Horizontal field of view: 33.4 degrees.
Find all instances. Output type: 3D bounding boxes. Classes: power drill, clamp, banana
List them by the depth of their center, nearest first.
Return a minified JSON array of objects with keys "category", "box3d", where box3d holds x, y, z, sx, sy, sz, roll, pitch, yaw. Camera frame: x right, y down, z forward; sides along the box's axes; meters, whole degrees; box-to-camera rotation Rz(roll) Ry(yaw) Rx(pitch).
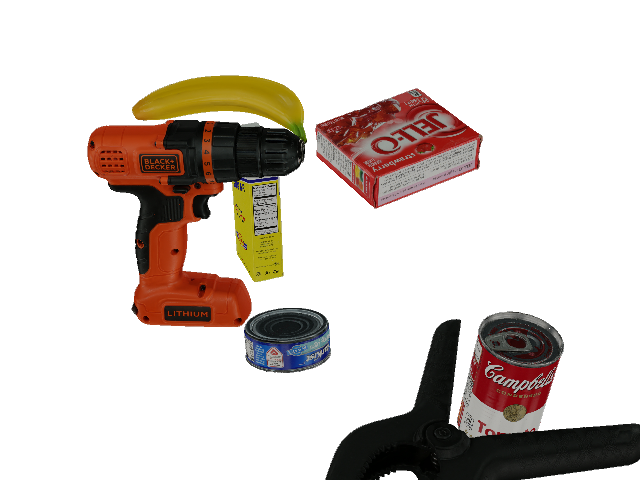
[{"category":"clamp","box3d":[0.071,0.123,0.654,0.209,0.036,0.165,-23,37,-27]},{"category":"power drill","box3d":[-0.103,-0.016,0.934,0.184,0.188,0.057,2,27,7]},{"category":"banana","box3d":[-0.097,-0.142,1.101,0.198,0.037,0.069,9,47,20]}]

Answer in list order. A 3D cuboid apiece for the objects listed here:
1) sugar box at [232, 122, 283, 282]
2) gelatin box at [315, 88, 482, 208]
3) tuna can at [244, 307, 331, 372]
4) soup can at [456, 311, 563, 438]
[{"category":"sugar box","box3d":[-0.080,-0.048,1.317,0.048,0.176,0.093,-12,26,-15]},{"category":"gelatin box","box3d":[0.052,-0.064,0.720,0.089,0.030,0.073,-22,44,-23]},{"category":"tuna can","box3d":[-0.033,0.098,1.059,0.086,0.034,0.086,-3,19,1]},{"category":"soup can","box3d":[0.153,0.119,0.873,0.068,0.102,0.068,5,33,-4]}]
